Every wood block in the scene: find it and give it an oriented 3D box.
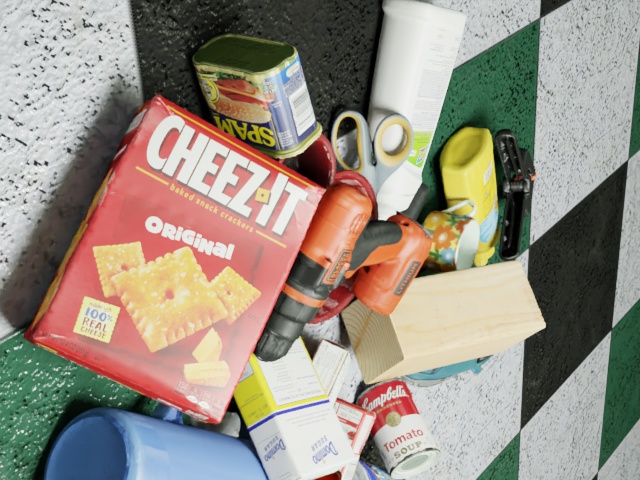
[{"bbox_3d":[0.142,0.091,1.220,0.205,0.091,0.090,-8,70,-32],"label":"wood block"}]

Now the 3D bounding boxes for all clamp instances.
[{"bbox_3d":[0.083,0.006,1.236,0.171,0.039,0.120,-31,124,-52],"label":"clamp"},{"bbox_3d":[0.256,-0.079,1.391,0.209,0.036,0.164,-45,133,-65],"label":"clamp"}]

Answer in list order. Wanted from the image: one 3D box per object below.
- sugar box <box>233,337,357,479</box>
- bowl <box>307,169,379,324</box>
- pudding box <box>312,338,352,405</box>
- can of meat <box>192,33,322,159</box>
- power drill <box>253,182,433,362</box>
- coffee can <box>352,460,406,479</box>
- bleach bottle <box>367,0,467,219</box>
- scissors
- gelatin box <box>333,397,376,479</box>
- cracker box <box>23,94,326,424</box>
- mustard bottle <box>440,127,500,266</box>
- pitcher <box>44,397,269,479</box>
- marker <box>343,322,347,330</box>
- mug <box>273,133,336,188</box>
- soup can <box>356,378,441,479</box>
[{"bbox_3d":[-0.039,0.147,1.029,0.093,0.048,0.176,-1,64,-54],"label":"sugar box"},{"bbox_3d":[-0.007,0.001,1.089,0.161,0.055,0.162,-29,128,-45],"label":"bowl"},{"bbox_3d":[-0.003,0.167,1.163,0.090,0.039,0.113,70,43,-77],"label":"pudding box"},{"bbox_3d":[-0.056,-0.126,0.920,0.057,0.102,0.084,-45,136,-33],"label":"can of meat"},{"bbox_3d":[0.024,0.036,1.028,0.187,0.057,0.184,3,121,-60],"label":"power drill"},{"bbox_3d":[0.042,0.313,1.267,0.140,0.103,0.103,35,76,-55],"label":"coffee can"},{"bbox_3d":[0.087,-0.131,1.156,0.102,0.068,0.251,-4,111,-53],"label":"bleach bottle"},{"bbox_3d":[0.068,-0.049,1.136,0.096,0.016,0.202,-18,112,1],"label":"scissors"},{"bbox_3d":[0.014,0.224,1.211,0.030,0.073,0.089,29,80,-57],"label":"gelatin box"},{"bbox_3d":[-0.113,0.017,0.854,0.164,0.072,0.213,29,77,-18],"label":"cracker box"},{"bbox_3d":[0.194,-0.041,1.350,0.096,0.058,0.191,-61,147,-41],"label":"mustard bottle"},{"bbox_3d":[-0.128,0.218,0.970,0.145,0.149,0.242,-44,143,9],"label":"pitcher"},{"bbox_3d":[0.067,0.080,1.265,0.120,0.020,0.020,-27,127,-46],"label":"marker"},{"bbox_3d":[-0.050,-0.052,0.980,0.093,0.082,0.117,34,77,-55],"label":"mug"},{"bbox_3d":[0.094,0.227,1.282,0.068,0.102,0.068,-18,147,-12],"label":"soup can"}]
